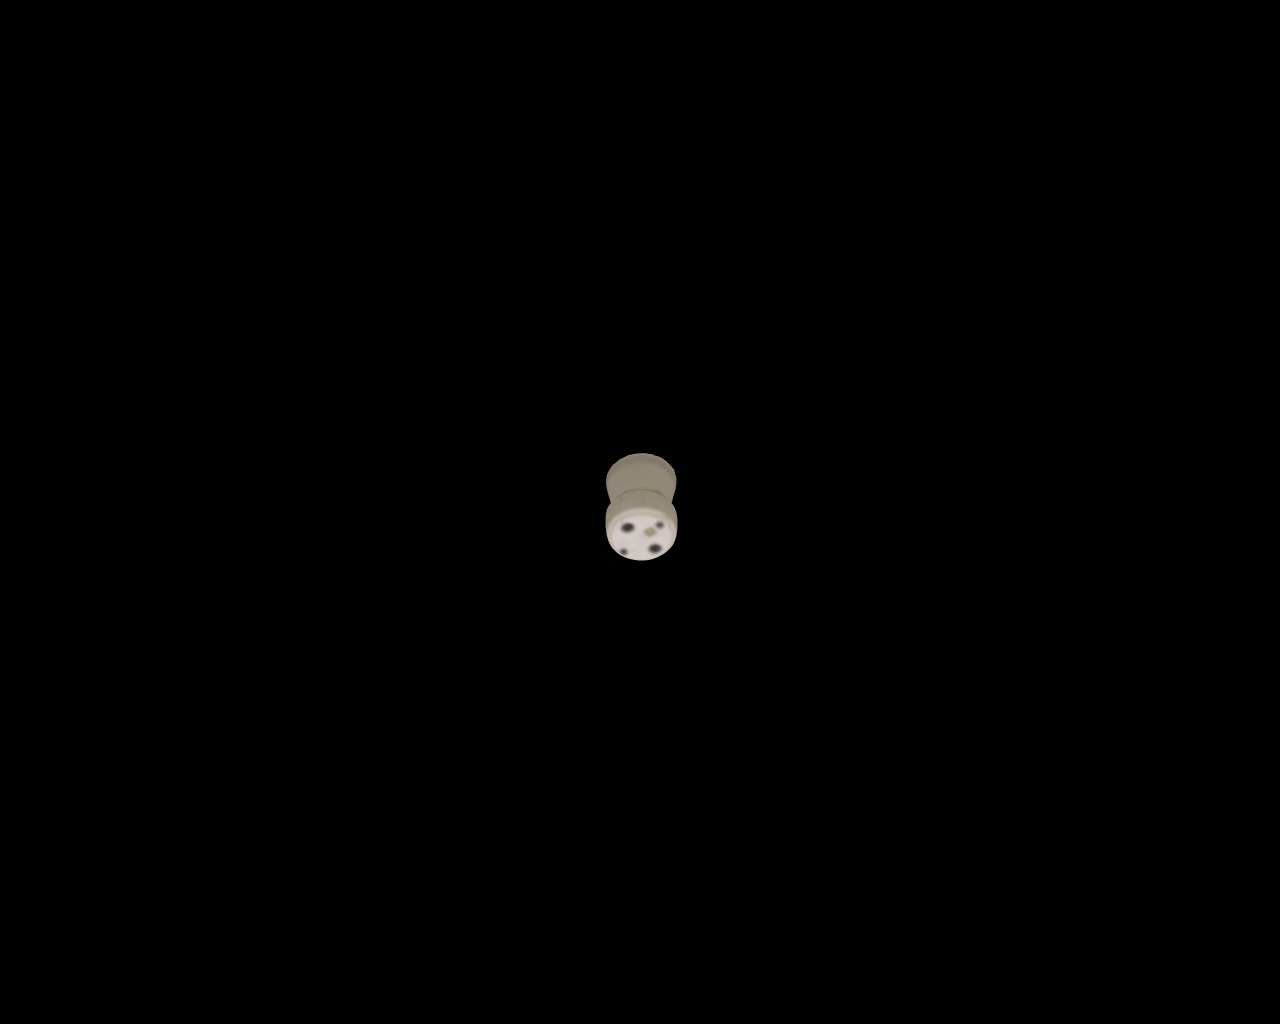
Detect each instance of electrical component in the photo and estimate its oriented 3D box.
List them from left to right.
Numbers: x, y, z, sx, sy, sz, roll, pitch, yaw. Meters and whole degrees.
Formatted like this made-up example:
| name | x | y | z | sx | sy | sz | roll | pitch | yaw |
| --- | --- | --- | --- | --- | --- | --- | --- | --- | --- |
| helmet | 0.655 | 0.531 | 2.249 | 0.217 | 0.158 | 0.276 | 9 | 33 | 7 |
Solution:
| name | x | y | z | sx | sy | sz | roll | pitch | yaw |
| --- | --- | --- | --- | --- | --- | --- | --- | --- | --- |
| electrical component | 0.001 | -0.003 | 0.650 | 0.045 | 0.044 | 0.055 | 0 | 41 | 0 |
